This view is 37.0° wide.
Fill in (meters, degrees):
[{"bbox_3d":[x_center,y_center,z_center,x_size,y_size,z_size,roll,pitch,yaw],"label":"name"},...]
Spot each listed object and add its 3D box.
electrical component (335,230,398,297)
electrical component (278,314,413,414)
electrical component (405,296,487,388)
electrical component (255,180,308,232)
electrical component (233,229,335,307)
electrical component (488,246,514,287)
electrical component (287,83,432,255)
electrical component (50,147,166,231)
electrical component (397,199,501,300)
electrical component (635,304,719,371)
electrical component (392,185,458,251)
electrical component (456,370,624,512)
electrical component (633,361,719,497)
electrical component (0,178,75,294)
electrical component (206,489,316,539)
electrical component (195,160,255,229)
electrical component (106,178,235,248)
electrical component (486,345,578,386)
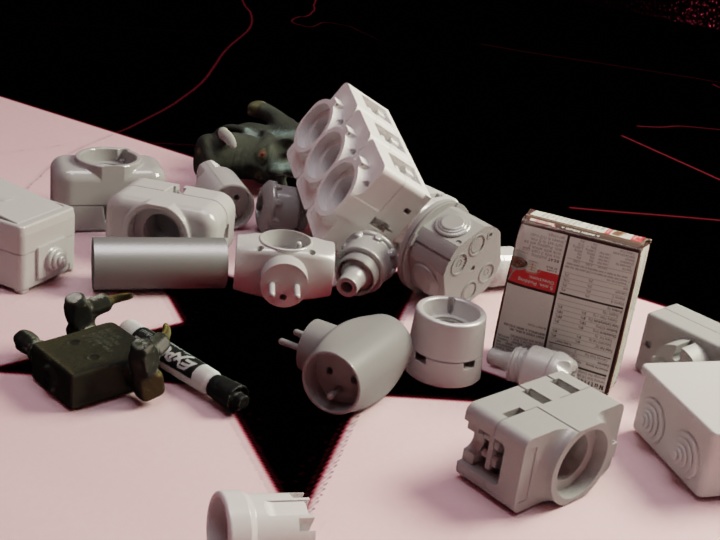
[{"bbox_3d":[0.000,0.000,0.860,0.048,0.048,0.062,14,31,15],"label":"electrical component"},{"bbox_3d":[-0.016,0.056,0.720,0.079,0.043,0.077,18,24,24],"label":"electrical component"},{"bbox_3d":[0.061,0.049,0.755,0.055,0.047,0.055,6,23,-2],"label":"electrical component"},{"bbox_3d":[-0.061,-0.054,0.969,0.062,0.048,0.048,8,21,-20],"label":"electrical component"},{"bbox_3d":[-0.059,0.003,0.832,0.077,0.044,0.079,4,23,-7],"label":"electrical component"},{"bbox_3d":[0.128,-0.003,0.918,0.061,0.035,0.035,-2,24,-27],"label":"electrical component"},{"bbox_3d":[-0.008,-0.086,0.939,0.062,0.089,0.150,29,25,-32],"label":"electrical component"},{"bbox_3d":[-0.221,-0.071,0.941,0.095,0.059,0.053,-2,24,-21],"label":"electrical component"},{"bbox_3d":[0.072,-0.012,0.865,0.080,0.080,0.051,-16,38,-43],"label":"electrical component"},{"bbox_3d":[0.233,0.067,0.764,0.076,0.047,0.083,-13,30,-39],"label":"electrical component"},{"bbox_3d":[0.037,-0.052,0.983,0.056,0.050,0.089,-12,29,-38],"label":"electrical component"},{"bbox_3d":[0.111,0.102,0.640,0.089,0.050,0.056,-12,29,-39],"label":"electrical component"},{"bbox_3d":[0.234,0.100,0.684,0.100,0.048,0.099,0,24,-17],"label":"electrical component"},{"bbox_3d":[-0.263,-0.027,0.822,0.096,0.061,0.062,17,25,21],"label":"electrical component"},{"bbox_3d":[-0.050,0.130,0.542,0.046,0.040,0.040,2,23,-24],"label":"electrical component"},{"bbox_3d":[-0.129,-0.072,0.990,0.043,0.043,0.081,-2,24,-22],"label":"electrical component"},{"bbox_3d":[-0.157,-0.037,0.885,0.095,0.053,0.059,11,23,8],"label":"electrical component"},{"bbox_3d":[0.117,0.068,0.744,0.061,0.035,0.035,17,24,28],"label":"electrical component"}]
